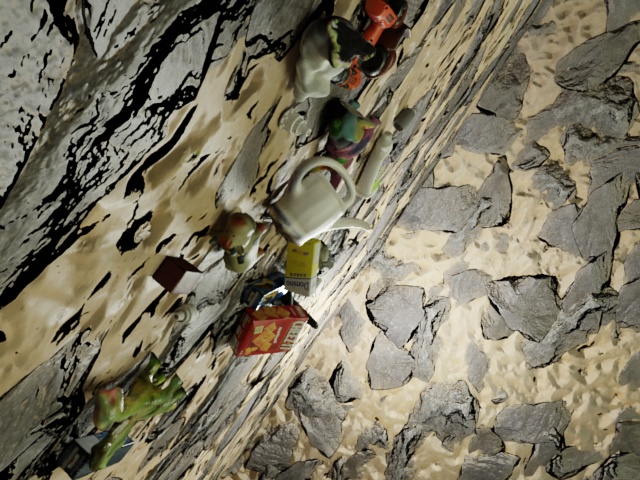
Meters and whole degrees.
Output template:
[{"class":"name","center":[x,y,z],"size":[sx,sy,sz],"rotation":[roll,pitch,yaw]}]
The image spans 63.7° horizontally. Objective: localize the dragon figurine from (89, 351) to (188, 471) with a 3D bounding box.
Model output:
[{"class":"dragon figurine","center":[-0.413,0.393,1.134],"size":[0.247,0.123,0.400],"rotation":[-46,162,-33]}]

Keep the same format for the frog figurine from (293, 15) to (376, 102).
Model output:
[{"class":"frog figurine","center":[0.000,-0.330,0.943],"size":[0.158,0.121,0.140],"rotation":[-16,-148,49]}]

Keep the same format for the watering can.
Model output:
[{"class":"watering can","center":[0.004,-0.065,1.298],"size":[0.224,0.106,0.341],"rotation":[-37,138,-1]}]
